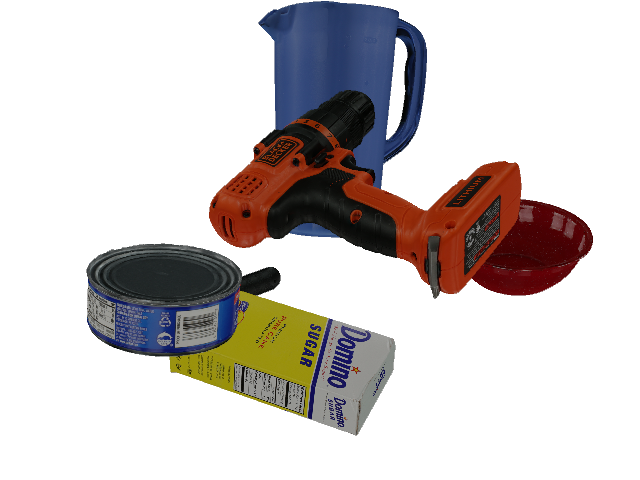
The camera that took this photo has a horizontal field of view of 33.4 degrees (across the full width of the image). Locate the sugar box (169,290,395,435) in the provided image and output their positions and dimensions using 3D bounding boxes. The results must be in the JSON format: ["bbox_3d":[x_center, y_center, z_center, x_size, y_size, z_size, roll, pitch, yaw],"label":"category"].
[{"bbox_3d":[-0.032,0.098,0.916,0.176,0.048,0.093,14,35,17],"label":"sugar box"}]

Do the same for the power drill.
[{"bbox_3d":[0.042,-0.040,0.754,0.188,0.057,0.184,16,44,30],"label":"power drill"}]

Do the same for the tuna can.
[{"bbox_3d":[-0.088,0.032,0.598,0.086,0.034,0.086,5,20,-2],"label":"tuna can"}]

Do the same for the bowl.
[{"bbox_3d":[0.211,0.013,1.159,0.162,0.055,0.162,-1,29,0],"label":"bowl"}]

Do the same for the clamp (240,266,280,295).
[{"bbox_3d":[-0.125,0.066,1.158,0.120,0.039,0.171,-5,25,34],"label":"clamp"}]

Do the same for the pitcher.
[{"bbox_3d":[0.022,-0.129,1.135,0.149,0.243,0.144,5,7,22],"label":"pitcher"}]
